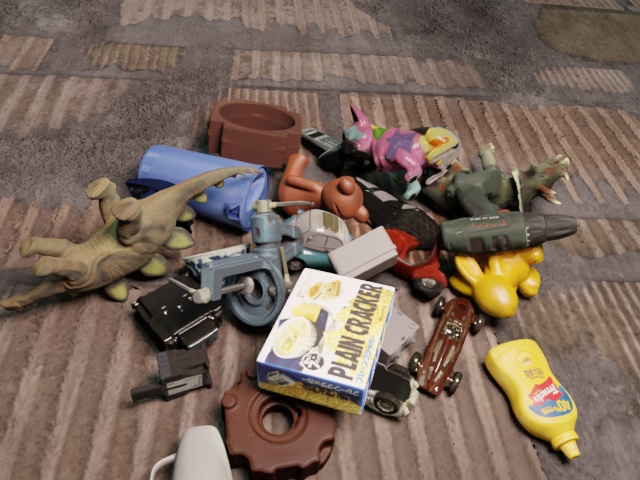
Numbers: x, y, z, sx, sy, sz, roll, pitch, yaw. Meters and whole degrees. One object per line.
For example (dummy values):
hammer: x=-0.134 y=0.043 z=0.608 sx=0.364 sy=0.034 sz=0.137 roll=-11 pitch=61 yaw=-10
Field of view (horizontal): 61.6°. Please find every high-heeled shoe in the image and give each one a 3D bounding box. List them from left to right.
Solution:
high-heeled shoe: x=0.150 y=-0.057 z=1.134 sx=0.249 sy=0.086 sz=0.145 roll=30 pitch=12 yaw=-6

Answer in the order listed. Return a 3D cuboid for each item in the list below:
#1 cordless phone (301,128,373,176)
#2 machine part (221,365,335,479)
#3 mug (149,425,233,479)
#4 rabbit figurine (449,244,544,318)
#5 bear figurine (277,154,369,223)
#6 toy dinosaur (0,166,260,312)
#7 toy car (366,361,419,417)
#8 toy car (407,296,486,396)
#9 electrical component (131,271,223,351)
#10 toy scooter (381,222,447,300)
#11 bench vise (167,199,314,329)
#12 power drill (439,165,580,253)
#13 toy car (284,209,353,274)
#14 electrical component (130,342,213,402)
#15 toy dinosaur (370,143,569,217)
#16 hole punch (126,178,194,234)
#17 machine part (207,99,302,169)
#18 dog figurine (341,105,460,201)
cordless phone: x=0.044 y=-0.227 z=1.255 sx=0.146 sy=0.088 sz=0.184 roll=-24 pitch=43 yaw=-27
machine part: x=-0.061 y=0.265 z=0.789 sx=0.179 sy=0.056 sz=0.179 roll=5 pitch=48 yaw=-5
mug: x=-0.171 y=0.310 z=0.723 sx=0.110 sy=0.080 sz=0.107 roll=-7 pitch=37 yaw=-6
rabbit figurine: x=0.322 y=0.067 z=0.981 sx=0.163 sy=0.121 sz=0.173 roll=16 pitch=44 yaw=15
bear figurine: x=0.013 y=-0.100 z=1.062 sx=0.196 sy=0.120 sz=0.132 roll=-4 pitch=46 yaw=38
toy dinosaur: x=-0.311 y=-0.014 z=0.897 sx=0.471 sy=0.198 sz=0.105 roll=-35 pitch=61 yaw=-5
toy car: x=0.060 y=0.214 z=0.855 sx=0.202 sy=0.056 sz=0.073 roll=23 pitch=42 yaw=12
toy car: x=0.218 y=0.173 z=0.918 sx=0.089 sy=0.053 sz=0.202 roll=27 pitch=48 yaw=13
electrical component: x=-0.229 y=0.129 z=0.893 sx=0.115 sy=0.058 sz=0.134 roll=-34 pitch=59 yaw=-30
toy scooter: x=0.174 y=0.021 z=1.025 sx=0.184 sy=0.075 sz=0.135 roll=31 pitch=68 yaw=19
bench vise: x=-0.112 y=0.045 z=0.861 sx=0.129 sy=0.223 sz=0.240 roll=12 pitch=13 yaw=31
power drill: x=0.331 y=-0.054 z=1.001 sx=0.232 sy=0.085 sz=0.207 roll=-12 pitch=42 yaw=9
toy car: x=-0.002 y=-0.003 z=1.002 sx=0.162 sy=0.102 sz=0.109 roll=12 pitch=49 yaw=-12
electrical component: x=-0.225 y=0.205 z=0.813 sx=0.119 sy=0.074 sz=0.048 roll=-13 pitch=49 yaw=-15
toy dinosaur: x=0.322 y=-0.110 z=1.160 sx=0.405 sy=0.131 sz=0.192 roll=-6 pitch=48 yaw=-5
hole punch: x=-0.305 y=-0.058 z=1.013 sx=0.116 sy=0.142 sz=0.092 roll=-11 pitch=44 yaw=-2
machine part: x=-0.144 y=-0.238 z=1.199 sx=0.201 sy=0.087 sz=0.201 roll=6 pitch=31 yaw=-7
dog figurine: x=0.152 y=-0.203 z=1.106 sx=0.191 sy=0.108 sz=0.219 roll=-39 pitch=69 yaw=-6
